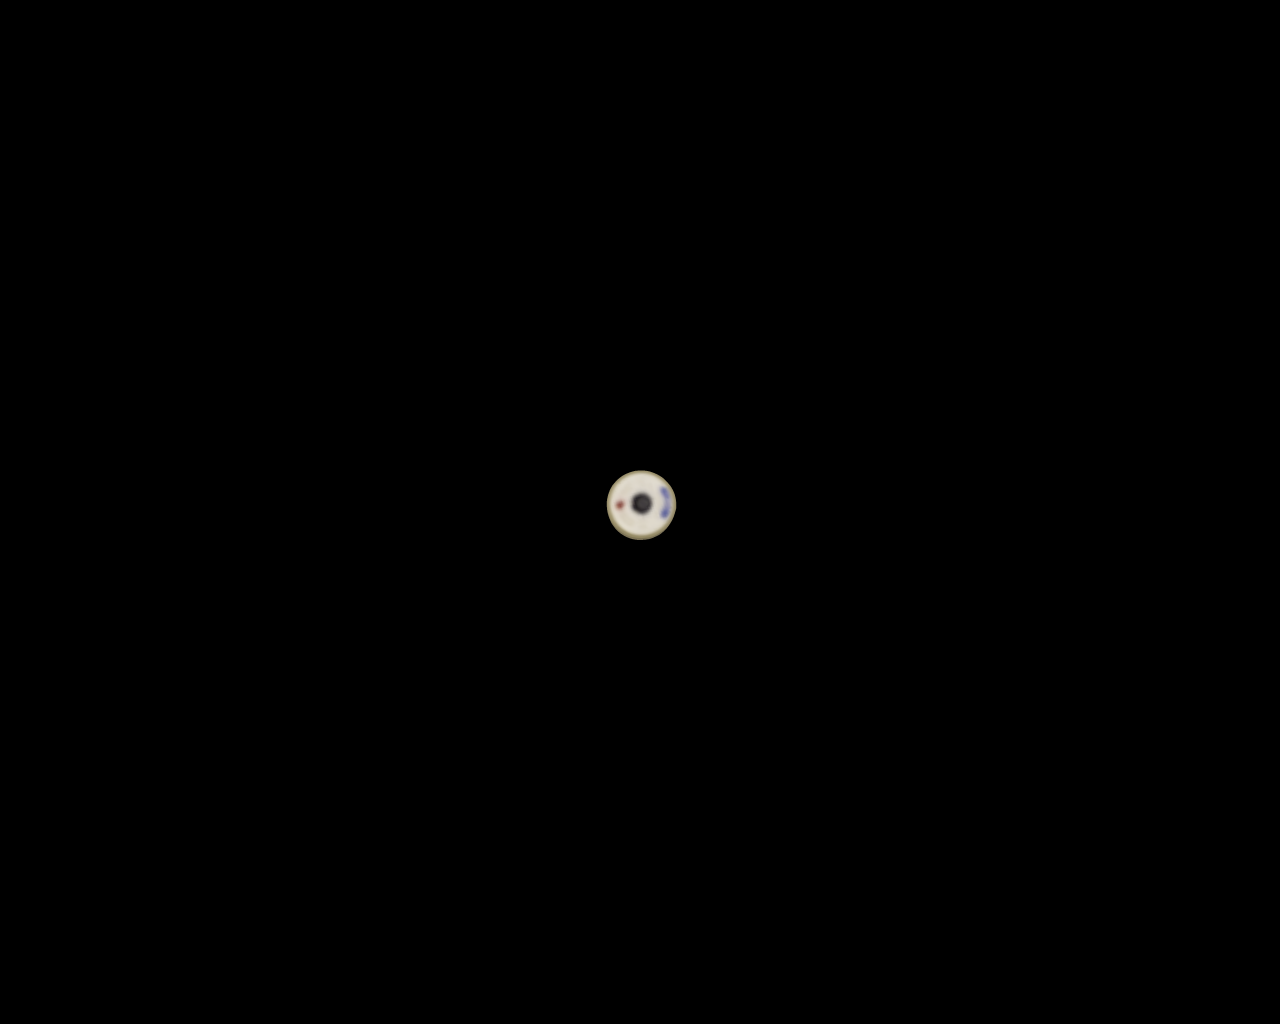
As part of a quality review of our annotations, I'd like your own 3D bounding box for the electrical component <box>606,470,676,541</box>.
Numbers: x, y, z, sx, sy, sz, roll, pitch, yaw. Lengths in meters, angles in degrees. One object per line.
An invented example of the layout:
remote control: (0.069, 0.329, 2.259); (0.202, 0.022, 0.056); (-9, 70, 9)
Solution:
electrical component: (0.001, -0.003, 0.650); (0.040, 0.040, 0.078); (0, -4, 0)
